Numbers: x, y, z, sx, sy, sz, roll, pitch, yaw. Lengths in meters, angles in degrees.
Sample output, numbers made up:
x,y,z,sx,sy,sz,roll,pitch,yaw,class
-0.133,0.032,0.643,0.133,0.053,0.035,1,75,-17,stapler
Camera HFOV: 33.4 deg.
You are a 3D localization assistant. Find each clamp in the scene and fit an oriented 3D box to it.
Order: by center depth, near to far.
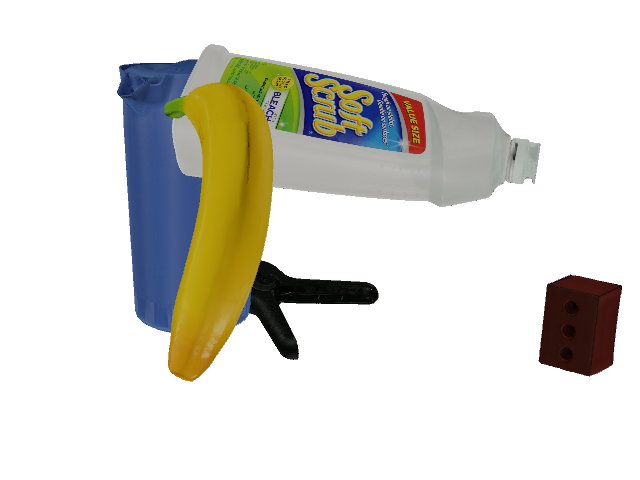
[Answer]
x,y,z,sx,sy,sz,roll,pitch,yaw,class
-0.062,0.065,1.192,0.210,0.036,0.164,16,29,24,clamp

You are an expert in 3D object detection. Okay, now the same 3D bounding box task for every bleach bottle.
x,y,z,sx,sy,sz,roll,pitch,yaw,class
0.028,-0.077,0.757,0.251,0.102,0.068,8,-40,11,bleach bottle

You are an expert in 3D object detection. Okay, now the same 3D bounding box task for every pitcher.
x,y,z,sx,sy,sz,roll,pitch,yaw,class
-0.109,-0.045,0.988,0.149,0.243,0.145,0,14,-7,pitcher

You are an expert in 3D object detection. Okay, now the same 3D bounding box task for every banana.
x,y,z,sx,sy,sz,roll,pitch,yaw,class
-0.052,-0.022,0.552,0.037,0.198,0.070,22,-49,-28,banana

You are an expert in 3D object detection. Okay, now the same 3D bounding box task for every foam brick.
x,y,z,sx,sy,sz,roll,pitch,yaw,class
0.235,0.076,0.967,0.053,0.078,0.051,13,18,36,foam brick
